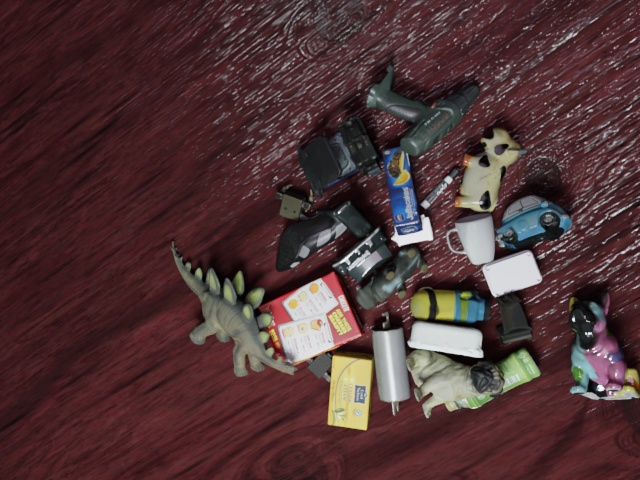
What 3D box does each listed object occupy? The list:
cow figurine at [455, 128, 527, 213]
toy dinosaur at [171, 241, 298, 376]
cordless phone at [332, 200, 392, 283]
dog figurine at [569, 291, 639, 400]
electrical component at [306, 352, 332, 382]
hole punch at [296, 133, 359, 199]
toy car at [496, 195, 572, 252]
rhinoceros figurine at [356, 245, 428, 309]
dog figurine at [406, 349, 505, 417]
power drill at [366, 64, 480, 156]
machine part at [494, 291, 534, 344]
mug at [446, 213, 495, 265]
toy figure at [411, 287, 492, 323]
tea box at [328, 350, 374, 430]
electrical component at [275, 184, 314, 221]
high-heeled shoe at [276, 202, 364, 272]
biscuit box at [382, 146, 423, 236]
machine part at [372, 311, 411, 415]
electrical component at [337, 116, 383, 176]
[{"bbox_3d":[0.384,-0.157,1.213,0.127,0.085,0.194,14,96,10],"label":"cow figurine"},{"bbox_3d":[-0.231,0.172,1.315,0.472,0.105,0.198,31,109,25],"label":"toy dinosaur"},{"bbox_3d":[0.068,0.001,1.229,0.146,0.184,0.089,-40,42,9],"label":"cordless phone"},{"bbox_3d":[0.608,0.227,1.168,0.108,0.191,0.219,-20,58,47],"label":"dog figurine"},{"bbox_3d":[0.005,0.304,1.330,0.094,0.021,0.063,43,98,8],"label":"electrical component"},{"bbox_3d":[0.020,-0.188,1.293,0.116,0.092,0.142,-28,88,44],"label":"hole punch"},{"bbox_3d":[0.468,-0.044,1.198,0.162,0.109,0.103,-21,64,22],"label":"toy car"},{"bbox_3d":[0.162,0.085,1.253,0.190,0.112,0.073,-44,111,-4],"label":"rhinoceros figurine"},{"bbox_3d":[0.302,0.292,1.209,0.191,0.121,0.172,-22,48,10],"label":"dog figurine"},{"bbox_3d":[0.226,-0.315,1.237,0.207,0.086,0.232,36,76,7],"label":"power drill"},{"bbox_3d":[0.433,0.179,1.210,0.084,0.039,0.138,-10,121,17],"label":"machine part"},{"bbox_3d":[0.349,0.003,1.227,0.110,0.081,0.107,-16,97,6],"label":"mug"},{"bbox_3d":[0.300,0.150,1.234,0.180,0.089,0.082,6,85,13],"label":"toy figure"},{"bbox_3d":[0.076,0.358,1.294,0.098,0.068,0.169,3,91,12],"label":"tea box"},{"bbox_3d":[-0.061,-0.092,1.326,0.102,0.045,0.078,15,123,13],"label":"electrical component"},{"bbox_3d":[-0.003,-0.004,1.320,0.248,0.145,0.086,-50,52,36],"label":"high-heeled shoe"},{"bbox_3d":[0.188,-0.113,1.229,0.059,0.062,0.203,-12,66,11],"label":"biscuit box"},{"bbox_3d":[0.168,0.289,1.270,0.079,0.079,0.243,-7,89,11],"label":"machine part"},{"bbox_3d":[0.100,-0.213,1.253,0.058,0.115,0.134,-26,86,15],"label":"electrical component"}]
